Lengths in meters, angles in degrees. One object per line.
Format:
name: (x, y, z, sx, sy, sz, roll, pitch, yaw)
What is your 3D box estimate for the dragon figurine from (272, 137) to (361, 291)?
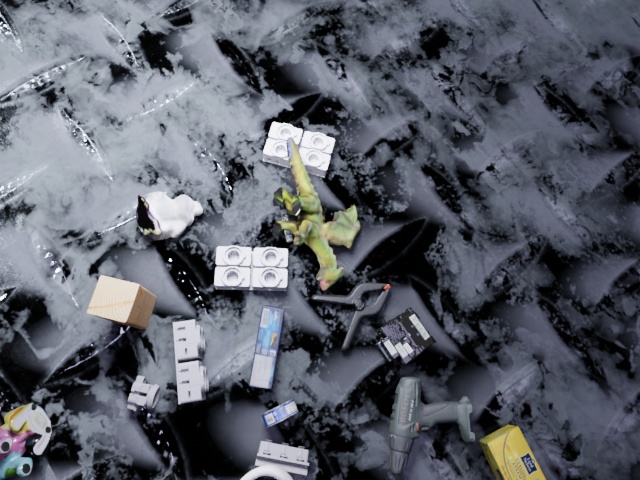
dragon figurine: (0.004, -0.071, 1.402, 0.242, 0.121, 0.416, 14, 69, -34)

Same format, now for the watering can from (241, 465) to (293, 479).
watering can: (-0.134, 0.687, 1.156, 0.224, 0.104, 0.349, 24, 86, -1)

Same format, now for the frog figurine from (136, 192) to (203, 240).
frog figurine: (-0.404, -0.073, 1.382, 0.139, 0.120, 0.161, 47, 39, 17)
